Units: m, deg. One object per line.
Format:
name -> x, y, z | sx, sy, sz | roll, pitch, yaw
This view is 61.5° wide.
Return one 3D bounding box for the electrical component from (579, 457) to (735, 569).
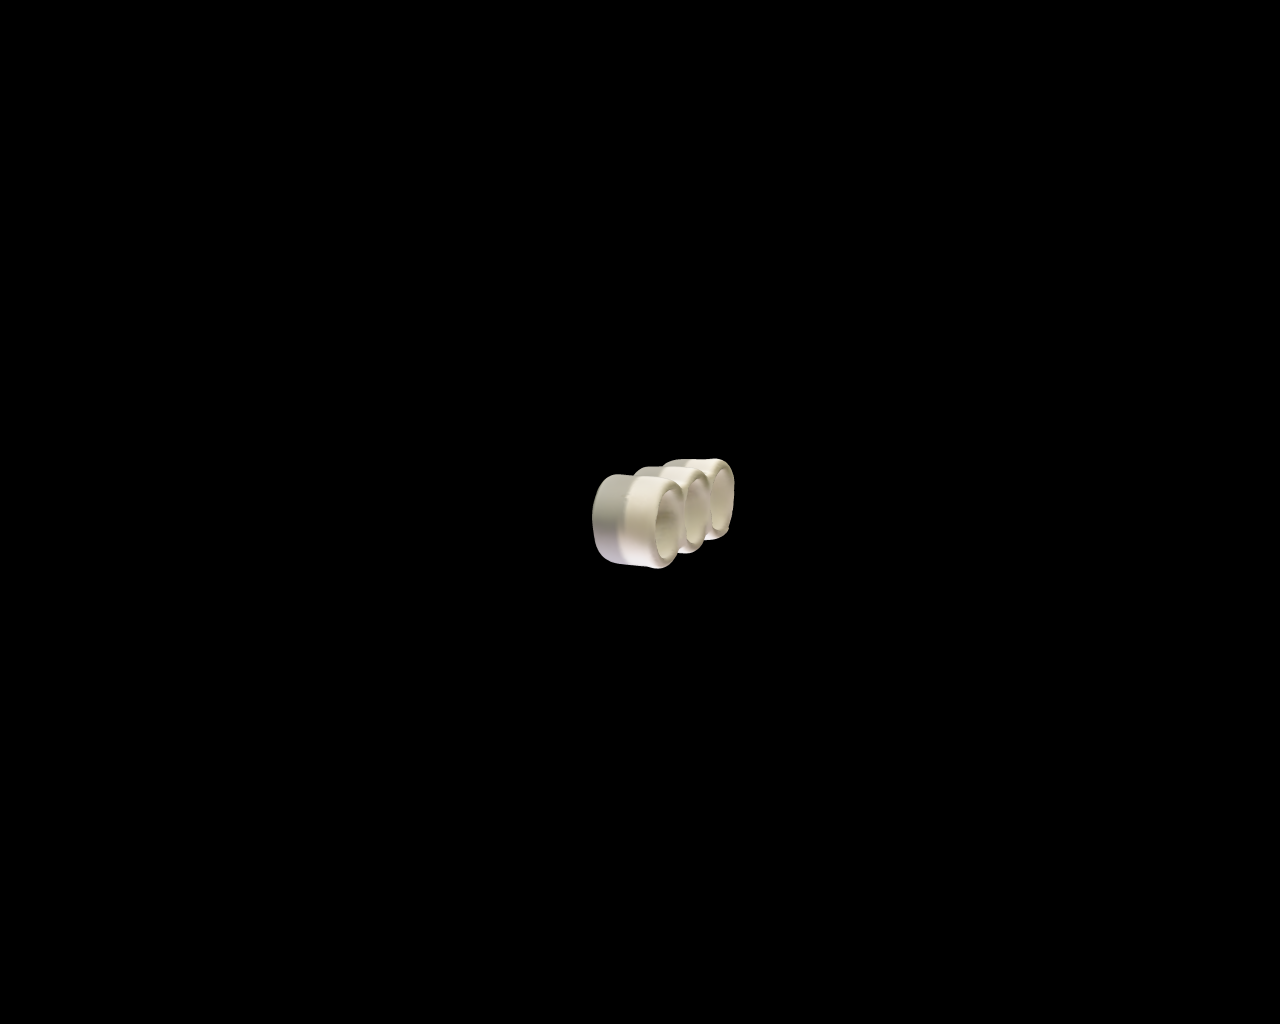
electrical component -> 0.001, -0.003, 0.650 | 0.074, 0.052, 0.138 | 4, 10, 23
